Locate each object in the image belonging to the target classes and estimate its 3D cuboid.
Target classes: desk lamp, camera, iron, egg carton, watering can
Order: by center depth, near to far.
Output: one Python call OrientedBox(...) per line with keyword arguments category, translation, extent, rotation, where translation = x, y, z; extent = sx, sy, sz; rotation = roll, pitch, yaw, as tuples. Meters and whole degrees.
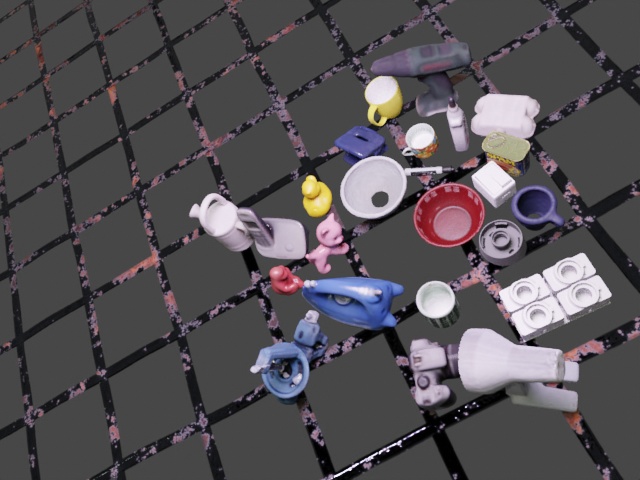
OrientedBox(category="desk lamp", translation=(0.374, 0.241, 1.068), extent=(0.202, 0.214, 0.118), rotation=(2, 69, 23))
OrientedBox(category="camera", translation=(0.257, 0.266, 1.172), extent=(0.136, 0.101, 0.143), rotation=(-13, 63, 17))
OrientedBox(category="iron", translation=(0.050, 0.123, 1.298), extent=(0.257, 0.142, 0.119), rotation=(6, 70, 25))
OrientedBox(category="egg carton", translation=(0.438, -0.290, 1.360), extent=(0.150, 0.070, 0.107), rotation=(10, 72, 26))
OrientedBox(category="watering can", translation=(-0.256, -0.049, 1.470), extent=(0.172, 0.195, 0.101), rotation=(-7, 65, 20))

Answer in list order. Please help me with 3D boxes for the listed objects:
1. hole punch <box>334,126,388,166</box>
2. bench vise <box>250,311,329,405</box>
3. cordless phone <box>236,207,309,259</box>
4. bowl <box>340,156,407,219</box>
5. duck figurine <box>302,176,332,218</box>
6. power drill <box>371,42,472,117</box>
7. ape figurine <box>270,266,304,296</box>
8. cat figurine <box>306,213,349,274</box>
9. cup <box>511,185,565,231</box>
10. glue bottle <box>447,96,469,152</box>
OrientedBox(category="hole punch", translation=(0.105, -0.245, 1.467), extent=(0.108, 0.091, 0.101), rotation=(31, 82, 30))
OrientedBox(category="bench vise", translation=(-0.077, 0.245, 1.251), extent=(0.121, 0.220, 0.207), rotation=(1, 68, 23))
OrientedBox(category="cordless phone", translation=(-0.115, -0.024, 1.406), extent=(0.147, 0.185, 0.094), rotation=(1, 68, 23))
OrientedBox(category="bowl", translation=(0.139, -0.117, 1.406), extent=(0.167, 0.075, 0.167), rotation=(-9, 65, 19))
OrientedBox(category="duck figurine", translation=(-0.016, -0.115, 1.463), extent=(0.077, 0.086, 0.104), rotation=(-12, 64, 18))
OrientedBox(category="power drill", translation=(0.259, -0.395, 1.399), extent=(0.229, 0.209, 0.075), rotation=(-14, 63, 16))
OrientedBox(category="ape figurine", translation=(-0.092, 0.094, 1.399), extent=(0.076, 0.092, 0.077), rotation=(-21, 61, 13))
OrientedBox(category="cat figurine", translation=(0.013, 0.005, 1.379), extent=(0.067, 0.118, 0.128), rotation=(39, 86, 31))
OrientedBox(category="cup", translation=(0.472, -0.052, 1.227), extent=(0.117, 0.095, 0.092), rotation=(39, 86, 31))
OrientedBox(category="glue bottle", translation=(0.321, -0.282, 1.345), extent=(0.037, 0.174, 0.078), rotation=(-8, 65, 20))
